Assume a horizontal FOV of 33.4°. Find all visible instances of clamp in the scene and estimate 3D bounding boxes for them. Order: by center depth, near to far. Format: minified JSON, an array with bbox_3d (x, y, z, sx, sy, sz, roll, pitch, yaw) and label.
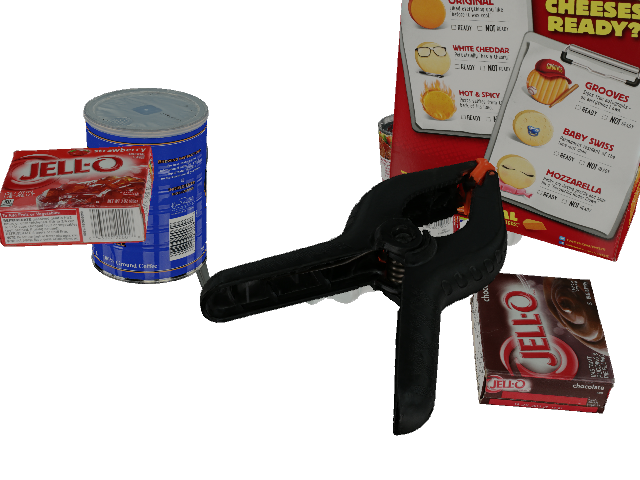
[{"bbox_3d":[0.042,0.018,0.504,0.171,0.039,0.120,-34,60,-30],"label":"clamp"}]

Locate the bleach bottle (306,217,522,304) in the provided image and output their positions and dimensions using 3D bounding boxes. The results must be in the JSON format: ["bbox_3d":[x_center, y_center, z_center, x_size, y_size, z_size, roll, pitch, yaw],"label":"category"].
[{"bbox_3d":[0.092,0.008,1.148,0.250,0.068,0.103,-26,43,-23],"label":"bleach bottle"}]

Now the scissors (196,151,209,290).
[{"bbox_3d":[-0.136,-0.042,1.170,0.096,0.202,0.016,-36,13,-39],"label":"scissors"}]

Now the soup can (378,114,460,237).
[{"bbox_3d":[0.087,-0.055,0.932,0.068,0.102,0.068,-5,23,2],"label":"soup can"}]

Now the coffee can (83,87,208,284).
[{"bbox_3d":[-0.148,-0.048,0.916,0.103,0.140,0.103,2,27,-1],"label":"coffee can"}]

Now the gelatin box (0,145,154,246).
[{"bbox_3d":[-0.150,-0.029,0.658,0.089,0.030,0.073,-2,34,-2],"label":"gelatin box"}]

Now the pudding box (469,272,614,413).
[{"bbox_3d":[0.158,0.072,0.781,0.090,0.039,0.113,5,36,-1],"label":"pudding box"}]

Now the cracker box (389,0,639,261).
[{"bbox_3d":[0.135,-0.105,0.676,0.164,0.214,0.072,17,43,18],"label":"cracker box"}]
